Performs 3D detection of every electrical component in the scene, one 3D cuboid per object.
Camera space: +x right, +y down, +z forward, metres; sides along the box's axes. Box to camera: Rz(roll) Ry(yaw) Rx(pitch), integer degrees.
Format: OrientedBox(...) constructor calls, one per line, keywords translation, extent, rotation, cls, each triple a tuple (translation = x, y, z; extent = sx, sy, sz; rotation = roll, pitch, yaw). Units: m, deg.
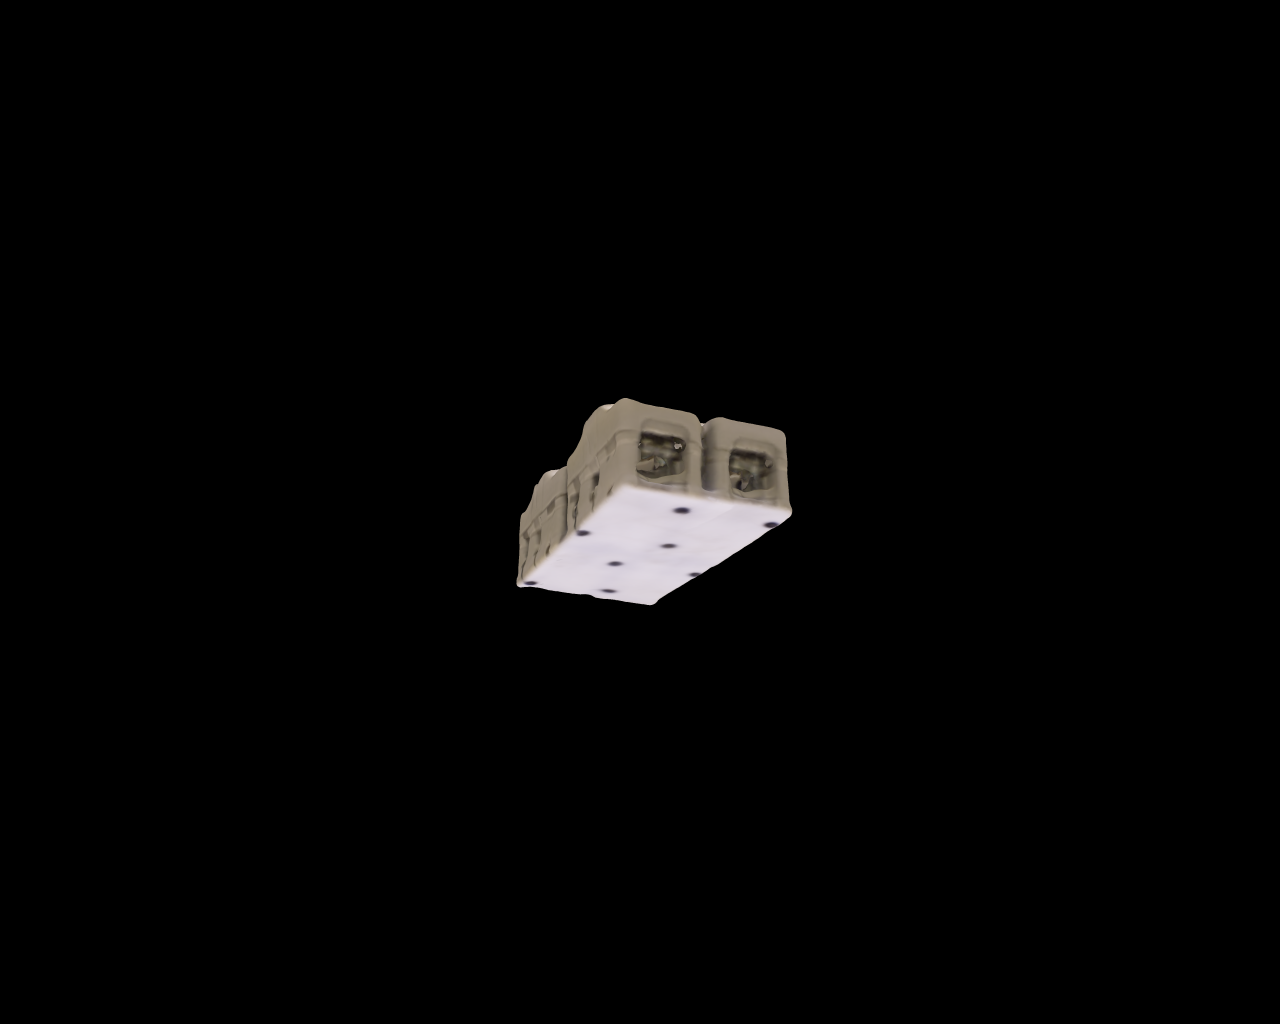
OrientedBox(translation=(0.001, -0.003, 0.650), extent=(0.105, 0.060, 0.186), rotation=(9, -24, -22), cls="electrical component")
